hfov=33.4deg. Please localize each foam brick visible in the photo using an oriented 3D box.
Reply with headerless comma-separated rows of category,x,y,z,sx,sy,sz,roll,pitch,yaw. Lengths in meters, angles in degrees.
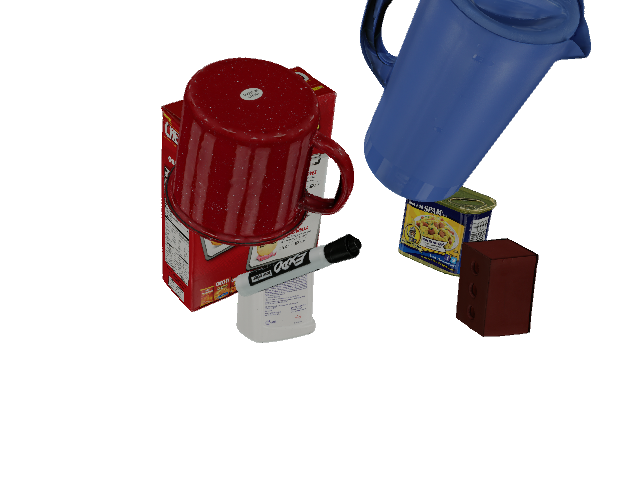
foam brick,0.161,0.043,0.978,0.051,0.078,0.053,-6,20,-23

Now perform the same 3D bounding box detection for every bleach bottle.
bleach bottle,-0.048,-0.002,1.323,0.102,0.251,0.068,-9,24,-34

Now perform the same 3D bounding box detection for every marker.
marker,-0.018,0.020,0.850,0.121,0.020,0.020,-21,-12,34

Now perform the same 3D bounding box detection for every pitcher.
pitcher,0.115,-0.150,0.962,0.144,0.149,0.243,-7,-31,-24

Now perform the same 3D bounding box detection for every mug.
mug,-0.035,-0.052,0.650,0.117,0.082,0.093,22,45,9

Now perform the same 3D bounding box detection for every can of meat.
can of meat,0.138,-0.015,1.183,0.102,0.084,0.057,25,28,37

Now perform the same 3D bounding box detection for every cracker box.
cracker box,-0.077,-0.052,1.071,0.163,0.214,0.072,-22,45,-31
